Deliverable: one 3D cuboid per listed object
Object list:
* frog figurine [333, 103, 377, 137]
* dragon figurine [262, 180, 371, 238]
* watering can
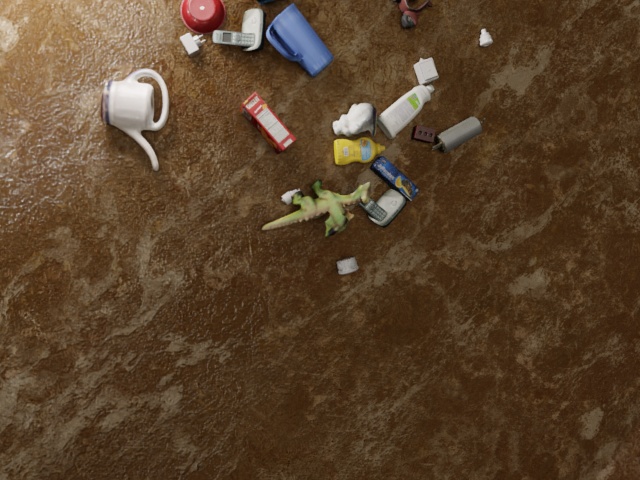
[{"bbox_3d":[0.129,-0.445,1.904,0.159,0.120,0.140,3,61,-1],"label":"frog figurine"},{"bbox_3d":[0.006,-0.092,1.833,0.412,0.247,0.120,-34,127,-8],"label":"dragon figurine"},{"bbox_3d":[-0.642,-0.420,1.780,0.224,0.104,0.347,5,93,-8],"label":"watering can"}]
